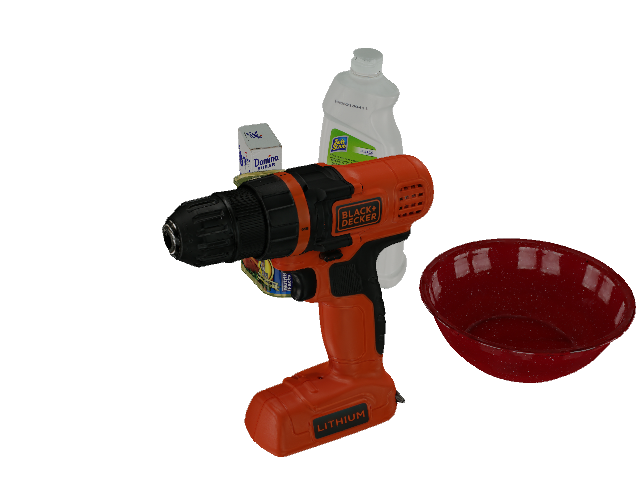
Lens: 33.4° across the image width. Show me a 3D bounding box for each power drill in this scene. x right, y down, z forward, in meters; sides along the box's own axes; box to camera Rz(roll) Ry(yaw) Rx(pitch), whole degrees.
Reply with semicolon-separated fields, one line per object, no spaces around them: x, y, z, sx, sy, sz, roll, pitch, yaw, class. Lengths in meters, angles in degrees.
-0.011;0.043;0.687;0.184;0.188;0.057;-13;29;-27;power drill

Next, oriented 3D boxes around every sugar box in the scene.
-0.074;-0.048;1.325;0.048;0.176;0.093;-9;25;-11;sugar box

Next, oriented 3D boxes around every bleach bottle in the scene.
0.048;-0.075;1.106;0.103;0.251;0.068;12;33;13;bleach bottle

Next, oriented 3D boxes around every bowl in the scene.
0.155;0.060;0.818;0.162;0.055;0.162;1;30;-1;bowl

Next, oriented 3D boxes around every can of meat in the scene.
-0.035;-0.006;0.903;0.057;0.084;0.102;-9;21;-19;can of meat
